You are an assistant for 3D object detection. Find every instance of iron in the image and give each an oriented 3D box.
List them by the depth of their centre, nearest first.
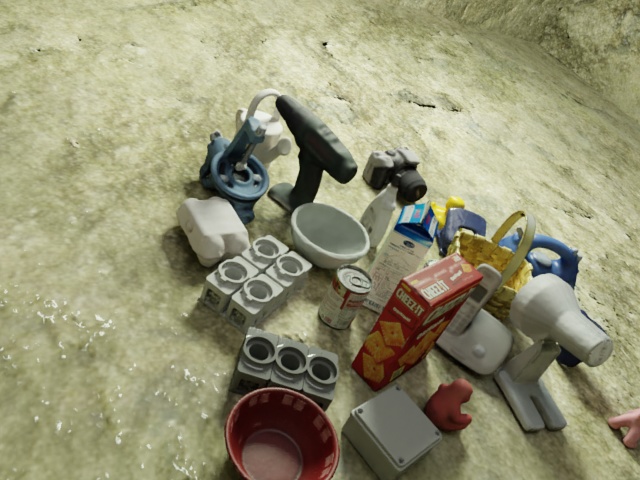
[{"bbox_3d":[0.522,0.048,1.337,0.259,0.141,0.118,14,38,-16],"label":"iron"}]

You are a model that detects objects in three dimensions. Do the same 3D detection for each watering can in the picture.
[{"bbox_3d":[-0.128,-0.242,1.271,0.172,0.194,0.101,32,37,10],"label":"watering can"}]

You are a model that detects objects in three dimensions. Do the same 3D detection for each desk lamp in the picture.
[{"bbox_3d":[0.411,0.198,1.026,0.118,0.213,0.203,4,41,-26],"label":"desk lamp"}]

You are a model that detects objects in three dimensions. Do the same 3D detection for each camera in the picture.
[{"bbox_3d":[0.205,-0.168,1.453,0.144,0.101,0.136,-2,44,-32],"label":"camera"}]

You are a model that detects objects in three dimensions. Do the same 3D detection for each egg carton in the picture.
[{"bbox_3d":[-0.199,-0.019,1.058,0.107,0.069,0.150,-8,47,-37],"label":"egg carton"}]

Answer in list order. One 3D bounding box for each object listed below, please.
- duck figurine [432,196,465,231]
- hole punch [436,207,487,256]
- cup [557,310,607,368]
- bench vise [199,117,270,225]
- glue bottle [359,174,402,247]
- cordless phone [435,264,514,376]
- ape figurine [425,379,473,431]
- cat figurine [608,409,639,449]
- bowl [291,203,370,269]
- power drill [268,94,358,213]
[{"bbox_3d":[0.318,-0.071,1.413,0.104,0.086,0.078,30,36,7],"label":"duck figurine"},{"bbox_3d":[0.337,-0.010,1.344,0.109,0.091,0.101,16,37,-12],"label":"hole punch"},{"bbox_3d":[0.527,0.207,1.183,0.092,0.095,0.118,22,36,-4],"label":"cup"},{"bbox_3d":[-0.175,-0.165,1.126,0.207,0.219,0.122,42,40,22],"label":"bench vise"},{"bbox_3d":[0.135,-0.070,1.229,0.037,0.173,0.078,5,40,-25],"label":"glue bottle"},{"bbox_3d":[0.300,0.144,1.051,0.147,0.185,0.094,35,37,13],"label":"cordless phone"},{"bbox_3d":[0.217,0.263,0.934,0.076,0.092,0.077,9,39,-21],"label":"ape figurine"},{"bbox_3d":[0.627,0.323,1.078,0.128,0.117,0.067,-6,46,-36],"label":"cat figurine"},{"bbox_3d":[0.011,0.004,1.148,0.168,0.074,0.167,16,37,-12],"label":"bowl"},{"bbox_3d":[-0.034,-0.167,1.221,0.229,0.208,0.076,37,38,16],"label":"power drill"}]
